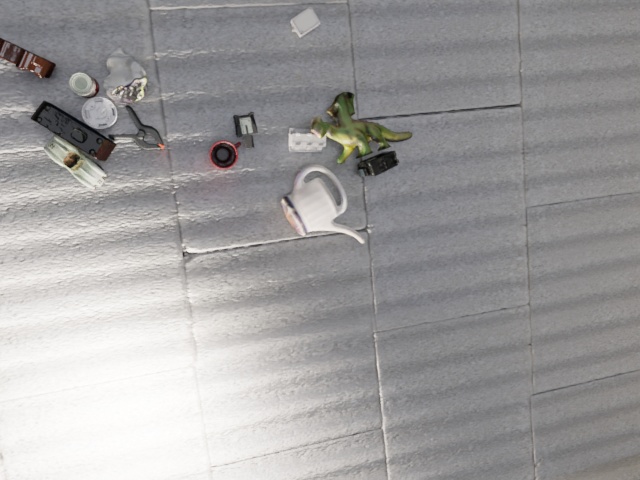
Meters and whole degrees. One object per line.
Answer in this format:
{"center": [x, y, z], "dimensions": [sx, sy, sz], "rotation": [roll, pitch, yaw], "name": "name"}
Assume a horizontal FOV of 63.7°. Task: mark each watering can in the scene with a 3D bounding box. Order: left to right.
{"center": [0.005, -0.091, 1.803], "dimensions": [0.225, 0.104, 0.344], "rotation": [-31, 103, -7], "name": "watering can"}

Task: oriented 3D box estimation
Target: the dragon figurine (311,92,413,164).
{"center": [0.135, -0.407, 1.794], "dimensions": [0.415, 0.121, 0.242], "rotation": [-26, 94, -33], "name": "dragon figurine"}

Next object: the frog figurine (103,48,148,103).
{"center": [-0.619, -0.514, 1.617], "dimensions": [0.137, 0.121, 0.162], "rotation": [-34, 68, 2], "name": "frog figurine"}
